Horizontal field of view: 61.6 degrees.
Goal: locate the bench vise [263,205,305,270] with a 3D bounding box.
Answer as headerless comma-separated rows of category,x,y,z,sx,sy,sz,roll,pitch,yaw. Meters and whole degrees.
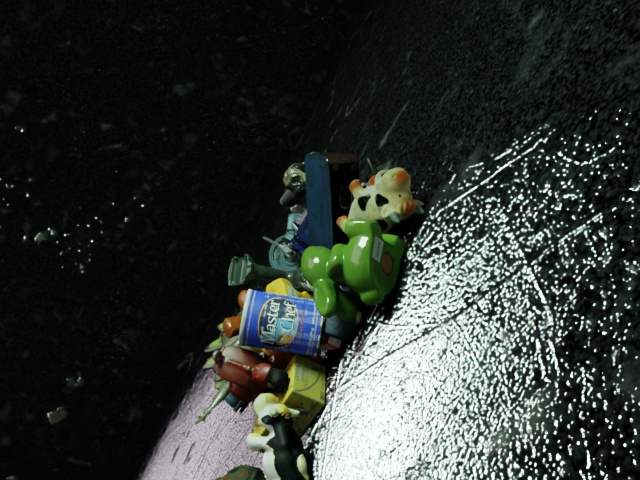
bench vise,-0.071,0.007,1.453,0.240,0.129,0.223,41,-113,-85

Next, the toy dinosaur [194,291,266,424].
toy dinosaur,-0.204,0.274,1.398,0.198,0.105,0.471,-33,17,22

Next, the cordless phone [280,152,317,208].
cordless phone,-0.010,-0.140,1.454,0.184,0.146,0.089,-46,49,32

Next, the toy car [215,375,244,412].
toy car,-0.234,0.376,1.473,0.109,0.103,0.162,-55,18,33

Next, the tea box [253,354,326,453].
tea box,-0.057,0.305,0.981,0.169,0.068,0.098,-59,14,25

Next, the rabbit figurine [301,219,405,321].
rabbit figurine,0.042,0.055,0.900,0.170,0.121,0.159,-5,74,40

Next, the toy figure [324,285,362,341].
toy figure,0.052,0.100,0.955,0.058,0.064,0.154,129,163,-78

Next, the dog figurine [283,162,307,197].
dog figurine,-0.010,-0.122,1.345,0.121,0.190,0.172,-69,12,-21

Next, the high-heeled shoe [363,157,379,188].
high-heeled shoe,0.101,-0.059,1.122,0.248,0.086,0.145,105,151,-55

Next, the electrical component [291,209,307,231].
electrical component,-0.023,-0.036,1.350,0.048,0.119,0.075,-47,60,13

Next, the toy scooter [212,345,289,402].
toy scooter,-0.141,0.243,0.978,0.184,0.135,0.075,-48,19,60

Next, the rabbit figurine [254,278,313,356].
rabbit figurine,-0.091,0.200,1.215,0.173,0.121,0.162,-37,46,20

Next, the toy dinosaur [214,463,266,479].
toy dinosaur,-0.138,0.464,0.909,0.192,0.131,0.405,-47,13,16

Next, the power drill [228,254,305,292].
power drill,-0.120,0.097,1.335,0.232,0.207,0.086,-15,60,58

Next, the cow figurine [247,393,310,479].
cow figurine,-0.063,0.324,0.859,0.098,0.068,0.167,-30,61,39

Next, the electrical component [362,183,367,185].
electrical component,0.091,-0.090,1.258,0.094,0.021,0.063,-64,13,0

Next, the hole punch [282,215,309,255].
hole punch,-0.003,-0.004,1.238,0.092,0.142,0.116,-55,3,21

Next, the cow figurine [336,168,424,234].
cow figurine,0.106,-0.051,0.946,0.127,0.085,0.194,57,148,26

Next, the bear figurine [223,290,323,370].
bear figurine,-0.092,0.205,1.059,0.120,0.132,0.196,-56,45,29

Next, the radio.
radio,0.027,-0.064,1.103,0.131,0.073,0.229,-163,68,-66
